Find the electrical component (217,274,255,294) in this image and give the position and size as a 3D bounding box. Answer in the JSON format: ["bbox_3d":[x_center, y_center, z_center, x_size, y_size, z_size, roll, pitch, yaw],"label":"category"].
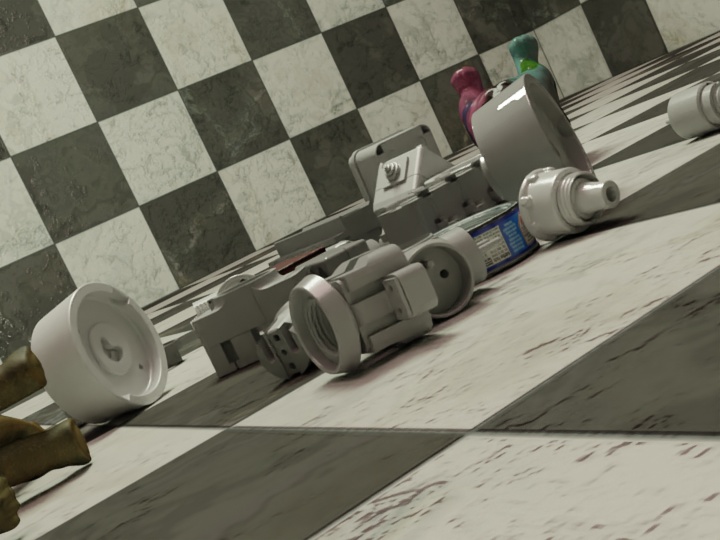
[{"bbox_3d":[-0.112,0.032,1.039,0.055,0.055,0.047,-26,2,-9],"label":"electrical component"}]

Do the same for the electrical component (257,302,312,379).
[{"bbox_3d":[-0.040,0.043,0.673,0.040,0.040,0.046,-23,12,25],"label":"electrical component"}]

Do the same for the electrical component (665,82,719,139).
[{"bbox_3d":[0.285,-0.132,0.865,0.040,0.040,0.078,-29,6,-31],"label":"electrical component"}]

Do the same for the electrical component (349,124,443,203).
[{"bbox_3d":[0.048,-0.084,1.110,0.078,0.113,0.057,-29,9,-30],"label":"electrical component"}]

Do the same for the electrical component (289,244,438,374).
[{"bbox_3d":[-0.002,0.022,0.592,0.057,0.058,0.078,-25,4,-26],"label":"electrical component"}]

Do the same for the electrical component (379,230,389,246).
[{"bbox_3d":[0.050,-0.032,0.965,0.043,0.043,0.062,-30,8,-38],"label":"electrical component"}]

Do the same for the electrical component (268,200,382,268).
[{"bbox_3d":[-0.026,-0.020,1.092,0.079,0.063,0.121,-30,7,-37],"label":"electrical component"}]

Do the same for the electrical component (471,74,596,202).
[{"bbox_3d":[0.124,-0.082,0.792,0.060,0.108,0.108,-30,3,23],"label":"electrical component"}]

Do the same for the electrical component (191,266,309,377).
[{"bbox_3d":[-0.077,0.035,0.825,0.089,0.055,0.050,-24,5,11],"label":"electrical component"}]

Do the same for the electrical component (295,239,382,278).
[{"bbox_3d":[0.000,0.000,0.857,0.077,0.047,0.066,-28,6,-25],"label":"electrical component"}]

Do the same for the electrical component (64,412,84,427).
[{"bbox_3d":[-0.240,0.089,0.947,0.066,0.076,0.047,-27,5,-16],"label":"electrical component"}]

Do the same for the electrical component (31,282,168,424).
[{"bbox_3d":[-0.213,0.071,0.861,0.060,0.108,0.108,-30,3,22],"label":"electrical component"}]

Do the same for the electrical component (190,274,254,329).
[{"bbox_3d":[-0.139,0.041,1.127,0.081,0.043,0.043,-26,5,-6],"label":"electrical component"}]

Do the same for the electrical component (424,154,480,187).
[{"bbox_3d":[0.118,-0.072,0.940,0.108,0.060,0.108,-25,5,2],"label":"electrical component"}]

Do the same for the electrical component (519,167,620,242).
[{"bbox_3d":[0.136,-0.044,0.683,0.048,0.048,0.062,-29,13,-35],"label":"electrical component"}]

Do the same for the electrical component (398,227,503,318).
[{"bbox_3d":[0.049,-0.001,0.649,0.079,0.044,0.077,-27,5,-15],"label":"electrical component"}]

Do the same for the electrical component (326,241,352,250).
[{"bbox_3d":[-0.023,0.000,0.994,0.062,0.043,0.043,-23,6,40],"label":"electrical component"}]

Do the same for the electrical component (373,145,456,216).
[{"bbox_3d":[0.058,-0.069,1.006,0.096,0.061,0.062,25,-28,-33],"label":"electrical component"}]

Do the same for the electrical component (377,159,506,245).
[{"bbox_3d":[0.071,-0.040,0.837,0.079,0.063,0.121,-22,6,41],"label":"electrical component"}]
